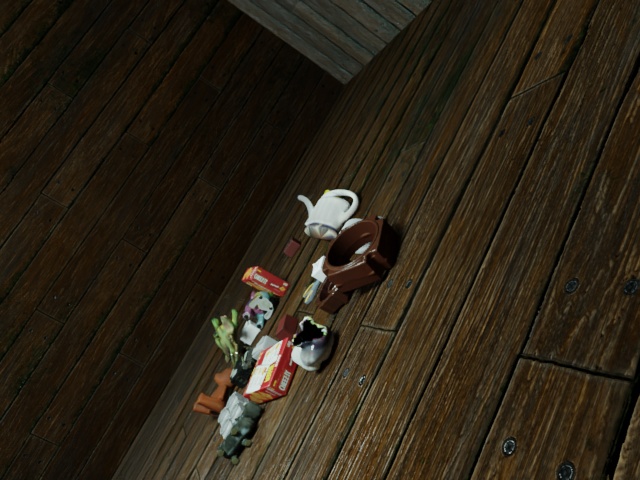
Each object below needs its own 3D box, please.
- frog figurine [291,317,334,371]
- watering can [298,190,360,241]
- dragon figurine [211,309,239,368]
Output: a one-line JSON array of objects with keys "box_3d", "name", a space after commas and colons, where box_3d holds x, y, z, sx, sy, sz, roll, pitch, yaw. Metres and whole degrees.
[{"box_3d": [-0.021, 0.310, 1.440, 0.141, 0.123, 0.156, -92, -1, -53], "name": "frog figurine"}, {"box_3d": [0.006, -0.103, 2.055, 0.347, 0.102, 0.228, 1, 56, 44], "name": "watering can"}, {"box_3d": [-0.389, 0.459, 2.206, 0.248, 0.122, 0.401, -117, 22, -53], "name": "dragon figurine"}]
